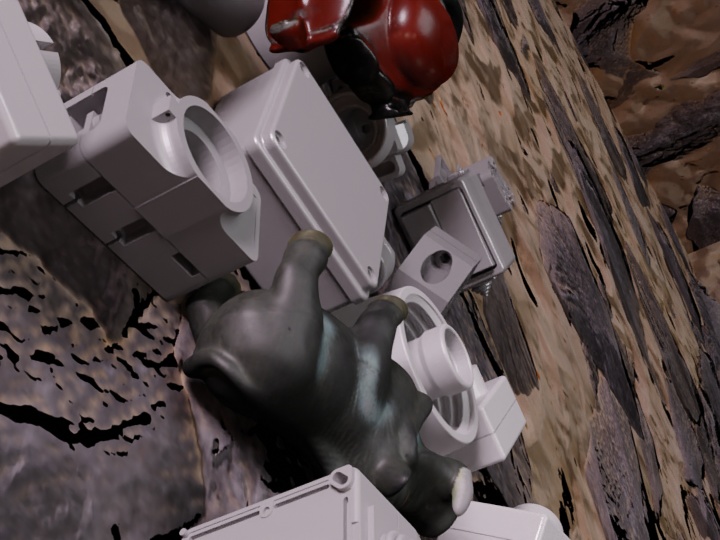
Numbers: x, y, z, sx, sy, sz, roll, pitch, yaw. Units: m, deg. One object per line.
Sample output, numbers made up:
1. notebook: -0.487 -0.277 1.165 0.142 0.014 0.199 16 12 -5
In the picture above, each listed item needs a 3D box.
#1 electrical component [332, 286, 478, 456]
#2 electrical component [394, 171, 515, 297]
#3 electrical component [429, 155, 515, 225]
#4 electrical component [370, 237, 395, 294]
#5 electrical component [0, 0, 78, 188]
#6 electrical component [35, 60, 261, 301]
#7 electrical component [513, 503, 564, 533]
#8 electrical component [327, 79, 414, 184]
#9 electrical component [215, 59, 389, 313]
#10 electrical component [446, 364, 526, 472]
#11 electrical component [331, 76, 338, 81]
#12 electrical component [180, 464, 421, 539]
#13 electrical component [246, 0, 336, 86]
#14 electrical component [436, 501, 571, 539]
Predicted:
1. electrical component: 0.032 0.061 0.635 0.108 0.060 0.108 51 24 -34
2. electrical component: 0.077 -0.021 0.839 0.096 0.062 0.061 65 20 -3
3. electrical component: 0.098 -0.065 0.942 0.081 0.064 0.042 56 21 -24
4. electrical component: 0.000 0.000 0.664 0.035 0.035 0.061 62 22 -11
5. electrical component: -0.135 -0.074 0.390 0.083 0.047 0.076 66 19 2
6. electrical component: -0.084 -0.038 0.464 0.089 0.056 0.050 49 26 -38
7. electrical component: 0.107 0.189 0.704 0.043 0.043 0.081 65 20 -3
8. electrical component: 0.001 -0.097 0.744 0.078 0.058 0.057 70 18 -2
9. electrical component: -0.036 -0.044 0.590 0.108 0.056 0.108 56 22 -25
10. electrical component: 0.068 0.087 0.717 0.075 0.047 0.083 65 20 0
11. electrical component: 0.012 -0.160 0.849 0.059 0.054 0.095 63 20 -8
12. electrical component: -0.015 0.122 0.397 0.061 0.096 0.061 52 24 -35
13. electrical component: -0.036 -0.183 0.743 0.108 0.060 0.108 51 24 -34
14. electrical component: 0.078 0.180 0.621 0.047 0.066 0.076 48 55 -40
